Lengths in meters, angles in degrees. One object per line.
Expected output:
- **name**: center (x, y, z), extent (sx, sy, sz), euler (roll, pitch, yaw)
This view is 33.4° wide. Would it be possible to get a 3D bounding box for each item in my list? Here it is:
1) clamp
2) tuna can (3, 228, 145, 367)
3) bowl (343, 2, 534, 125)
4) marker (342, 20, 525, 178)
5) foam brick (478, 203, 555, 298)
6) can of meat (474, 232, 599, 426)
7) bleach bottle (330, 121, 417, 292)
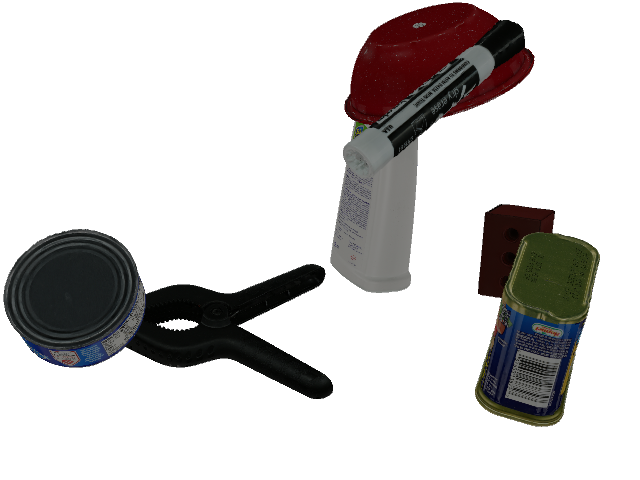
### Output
- **clamp**: center (-0.087, 0.082, 0.950), extent (0.210, 0.036, 0.164), euler (-3, 37, -9)
- **tuna can**: center (-0.157, 0.037, 0.687), extent (0.086, 0.086, 0.034), euler (0, -30, 4)
- **bowl**: center (0.090, -0.153, 0.877), extent (0.162, 0.055, 0.162), euler (-16, 25, 7)
- **marker**: center (0.057, -0.070, 0.507), extent (0.121, 0.020, 0.020), euler (-41, 21, -26)
- **foam brick**: center (0.175, 0.011, 0.954), extent (0.053, 0.078, 0.051), euler (8, 16, 24)
- **can of meat**: center (0.140, 0.053, 0.685), extent (0.057, 0.084, 0.102), euler (15, 33, 12)
- **bleach bottle**: center (0.068, -0.077, 1.154), extent (0.068, 0.251, 0.103), euler (-5, 23, -30)
